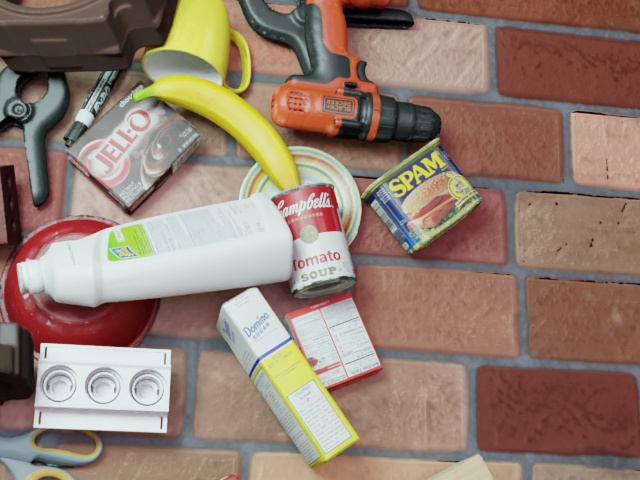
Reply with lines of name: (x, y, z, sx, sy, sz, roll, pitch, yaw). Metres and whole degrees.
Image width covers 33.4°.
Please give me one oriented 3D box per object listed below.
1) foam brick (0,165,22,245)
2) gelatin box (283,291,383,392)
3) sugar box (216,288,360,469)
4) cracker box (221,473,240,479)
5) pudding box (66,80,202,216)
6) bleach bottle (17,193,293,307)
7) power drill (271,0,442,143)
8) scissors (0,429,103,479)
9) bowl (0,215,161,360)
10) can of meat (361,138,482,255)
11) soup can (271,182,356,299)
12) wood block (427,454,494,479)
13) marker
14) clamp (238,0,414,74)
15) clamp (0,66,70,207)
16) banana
foam brick: (-0.327, -0.035, 1.046, 0.051, 0.053, 0.078, -5, 96, 1)
gelatin box: (0.012, 0.106, 1.083, 0.073, 0.030, 0.089, -19, 77, -15)
sugar box: (-0.034, 0.135, 1.033, 0.048, 0.093, 0.176, -29, 80, -17)
cracker box: (-0.104, 0.346, 0.969, 0.164, 0.072, 0.214, -25, 79, -14)
pudding box: (-0.192, -0.095, 1.109, 0.090, 0.039, 0.113, 41, 72, 5)
bleach bottle: (-0.157, 0.014, 1.009, 0.250, 0.068, 0.103, -8, 31, -20)
power drill: (0.044, -0.196, 1.136, 0.184, 0.057, 0.187, 6, 76, -13)
scissors: (-0.307, 0.213, 1.007, 0.201, 0.016, 0.096, 0, 73, -9)
bowl: (-0.237, 0.044, 1.050, 0.162, 0.055, 0.162, 2, 72, -8)
can of meat: (0.110, -0.044, 1.131, 0.102, 0.057, 0.084, -35, 83, -18)
soup can: (-0.007, 0.001, 1.070, 0.068, 0.068, 0.102, -11, 77, -12)
wood block: (0.075, 0.292, 1.002, 0.206, 0.091, 0.090, -26, 78, -16)
marker: (-0.237, -0.148, 1.129, 0.020, 0.020, 0.121, 25, 71, -1)
clamp: (-0.008, -0.250, 1.186, 0.210, 0.036, 0.164, 43, 71, 2)
clamp: (-0.302, -0.119, 1.101, 0.120, 0.039, 0.171, 32, 78, -5)
banana: (-0.095, -0.118, 1.105, 0.197, 0.037, 0.069, 30, 71, -6)
